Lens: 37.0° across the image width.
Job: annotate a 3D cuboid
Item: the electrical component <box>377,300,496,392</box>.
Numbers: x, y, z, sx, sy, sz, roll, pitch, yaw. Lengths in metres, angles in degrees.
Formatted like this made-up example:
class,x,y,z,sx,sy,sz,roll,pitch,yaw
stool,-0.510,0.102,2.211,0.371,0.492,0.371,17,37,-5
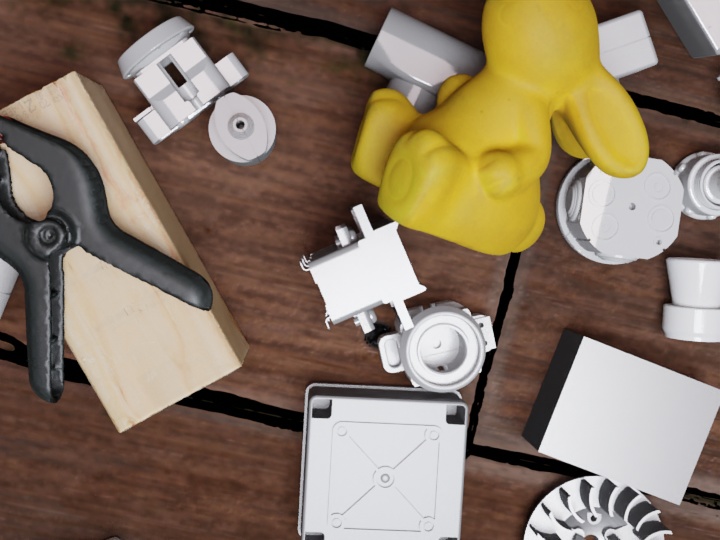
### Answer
class,x,y,z,sx,sy,sz,roll,pitch,yaw
electrical component,0.054,0.051,0.731,0.078,0.057,0.058,-12,94,-3

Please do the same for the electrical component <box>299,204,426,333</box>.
class,x,y,z,sx,sy,sz,roll,pitch,yaw
electrical component,0.000,0.000,0.692,0.063,0.121,0.078,-23,94,0

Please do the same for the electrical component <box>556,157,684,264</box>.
class,x,y,z,sx,sy,sz,roll,pitch,yaw
electrical component,0.179,-0.043,0.737,0.080,0.051,0.080,0,93,-4

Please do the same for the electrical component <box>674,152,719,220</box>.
class,x,y,z,sx,sy,sz,roll,pitch,yaw
electrical component,0.245,-0.058,0.736,0.048,0.062,0.048,0,93,-4

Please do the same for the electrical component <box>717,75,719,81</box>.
class,x,y,z,sx,sy,sz,roll,pitch,yaw
electrical component,0.276,-0.106,0.746,0.040,0.040,0.078,-39,94,-1

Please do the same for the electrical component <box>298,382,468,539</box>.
class,x,y,z,sx,sy,sz,roll,pitch,yaw
electrical component,0.015,0.135,0.732,0.109,0.056,0.108,3,93,-4

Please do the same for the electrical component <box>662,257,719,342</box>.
class,x,y,z,sx,sy,sz,roll,pitch,yaw
electrical component,0.234,0.020,0.748,0.045,0.045,0.055,3,93,-4

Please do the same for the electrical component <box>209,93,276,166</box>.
class,x,y,z,sx,sy,sz,roll,pitch,yaw
electrical component,-0.077,-0.091,0.703,0.043,0.081,0.043,0,93,-4

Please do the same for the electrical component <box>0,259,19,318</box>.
class,x,y,z,sx,sy,sz,roll,pitch,yaw
electrical component,-0.254,0.001,0.709,0.055,0.055,0.047,26,87,-5

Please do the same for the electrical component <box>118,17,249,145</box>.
class,x,y,z,sx,sy,sz,roll,pitch,yaw
electrical component,-0.122,-0.129,0.710,0.078,0.058,0.057,-37,98,-1

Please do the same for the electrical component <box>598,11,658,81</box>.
class,x,y,z,sx,sy,sz,roll,pitch,yaw
electrical component,0.158,-0.125,0.734,0.083,0.047,0.075,-20,94,-3

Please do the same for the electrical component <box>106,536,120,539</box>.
class,x,y,z,sx,sy,sz,roll,pitch,yaw
electrical component,-0.185,0.223,0.724,0.096,0.061,0.061,-19,94,-11

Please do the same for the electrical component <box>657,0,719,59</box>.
class,x,y,z,sx,sy,sz,roll,pitch,yaw
electrical component,0.227,-0.191,0.711,0.048,0.099,0.099,-32,94,11

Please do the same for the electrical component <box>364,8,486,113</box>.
class,x,y,z,sx,sy,sz,roll,pitch,yaw
electrical component,0.039,-0.124,0.727,0.077,0.044,0.079,25,91,-4
